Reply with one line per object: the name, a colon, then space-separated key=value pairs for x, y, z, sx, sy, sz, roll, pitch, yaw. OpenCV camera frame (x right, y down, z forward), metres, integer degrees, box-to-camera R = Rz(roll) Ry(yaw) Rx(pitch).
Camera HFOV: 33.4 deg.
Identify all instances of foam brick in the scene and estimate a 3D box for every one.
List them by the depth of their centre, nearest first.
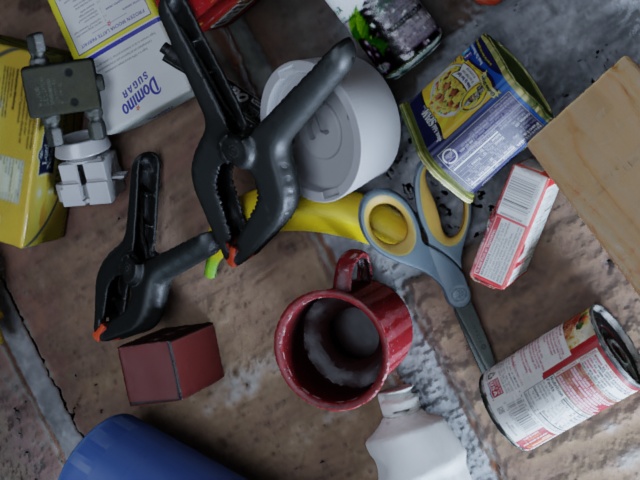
foam brick: x=-0.124 y=0.103 z=0.897 sx=0.053 sy=0.078 sz=0.051 roll=-10 pitch=94 yaw=22

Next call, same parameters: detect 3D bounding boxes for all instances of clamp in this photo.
clamp: x=-0.062 y=-0.080 z=0.800 sx=0.165 sy=0.036 sz=0.210 roll=28 pitch=125 yaw=23
clamp: x=-0.142 y=0.025 z=0.902 sx=0.120 sy=0.039 sz=0.172 roll=41 pitch=119 yaw=40

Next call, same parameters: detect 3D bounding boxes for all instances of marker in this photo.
marker: x=-0.074 y=-0.119 z=0.847 sx=0.121 sy=0.020 sz=0.020 roll=34 pitch=111 yaw=-9

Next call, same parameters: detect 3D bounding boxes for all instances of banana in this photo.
banana: x=-0.015 y=-0.014 z=0.857 sx=0.198 sy=0.037 sz=0.069 roll=-7 pitch=121 yaw=26

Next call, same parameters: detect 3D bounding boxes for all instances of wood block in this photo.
wood block: x=0.234 y=-0.006 z=0.672 sx=0.090 sy=0.090 sz=0.206 roll=-44 pitch=52 yaw=21

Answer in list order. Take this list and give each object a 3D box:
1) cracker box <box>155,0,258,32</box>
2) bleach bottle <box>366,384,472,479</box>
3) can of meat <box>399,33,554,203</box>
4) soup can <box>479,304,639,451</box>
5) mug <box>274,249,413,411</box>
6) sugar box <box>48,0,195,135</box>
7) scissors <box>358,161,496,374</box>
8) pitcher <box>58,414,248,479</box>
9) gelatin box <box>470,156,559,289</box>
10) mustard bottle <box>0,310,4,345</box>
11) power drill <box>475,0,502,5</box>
cracker box: x=-0.092 y=-0.285 z=0.794 sx=0.164 sy=0.071 sz=0.214 roll=-26 pitch=88 yaw=52
bleach bottle: x=0.083 y=0.240 z=0.840 sx=0.103 sy=0.068 sz=0.251 roll=-14 pitch=91 yaw=23
can of meat: x=0.111 y=-0.089 z=0.755 sx=0.057 sy=0.102 sz=0.084 roll=36 pitch=113 yaw=-27
soup can: x=0.175 y=0.101 z=0.774 sx=0.102 sy=0.068 sz=0.068 roll=-36 pitch=84 yaw=24
mug: x=0.023 y=0.064 z=0.825 sx=0.093 sy=0.081 sz=0.117 roll=5 pitch=101 yaw=22
sugar box: x=-0.168 y=-0.186 z=0.887 sx=0.093 sy=0.048 sz=0.176 roll=-23 pitch=93 yaw=25
scissors: x=0.085 y=0.037 z=0.812 sx=0.096 sy=0.016 sz=0.202 roll=-8 pitch=96 yaw=-6
pitcher: x=-0.100 y=0.255 z=0.893 sx=0.243 sy=0.144 sz=0.149 roll=28 pitch=96 yaw=20
gelatin box: x=0.142 y=-0.013 z=0.766 sx=0.030 sy=0.073 sz=0.089 roll=25 pitch=108 yaw=17
mustard bottle: x=-0.352 y=0.019 z=0.990 sx=0.096 sy=0.058 sz=0.191 roll=-38 pitch=83 yaw=18
power drill: x=0.090 y=-0.284 z=0.754 sx=0.188 sy=0.057 sz=0.184 roll=31 pitch=106 yaw=17
